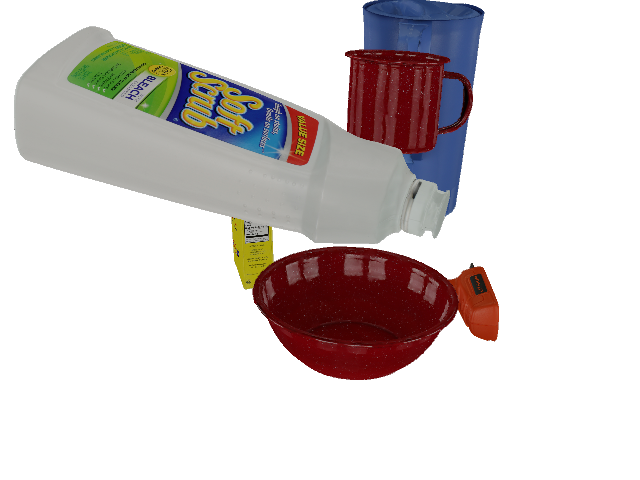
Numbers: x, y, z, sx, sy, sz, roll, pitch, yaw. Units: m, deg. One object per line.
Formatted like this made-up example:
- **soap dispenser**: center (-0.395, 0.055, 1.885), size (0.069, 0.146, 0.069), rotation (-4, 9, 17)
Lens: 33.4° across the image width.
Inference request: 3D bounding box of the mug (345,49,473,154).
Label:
- **mug**: center (0.078, -0.123, 0.950), size (0.117, 0.081, 0.093), rotation (1, 16, -7)

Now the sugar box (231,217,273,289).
- **sugar box**: center (-0.088, -0.038, 1.330), size (0.048, 0.176, 0.093), rotation (-9, 24, -10)

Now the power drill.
- **power drill**: center (0.105, 0.082, 1.217), size (0.187, 0.057, 0.184), rotation (-1, 27, -2)

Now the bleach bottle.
- **bleach bottle**: center (-0.046, -0.055, 0.624), size (0.251, 0.068, 0.102), rotation (17, 36, 13)

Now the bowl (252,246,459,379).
- **bowl**: center (0.027, 0.063, 0.847), size (0.162, 0.055, 0.162), rotation (2, 26, -1)

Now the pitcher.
- **pitcher**: center (0.106, -0.145, 1.205), size (0.149, 0.243, 0.145), rotation (-12, 26, -31)
